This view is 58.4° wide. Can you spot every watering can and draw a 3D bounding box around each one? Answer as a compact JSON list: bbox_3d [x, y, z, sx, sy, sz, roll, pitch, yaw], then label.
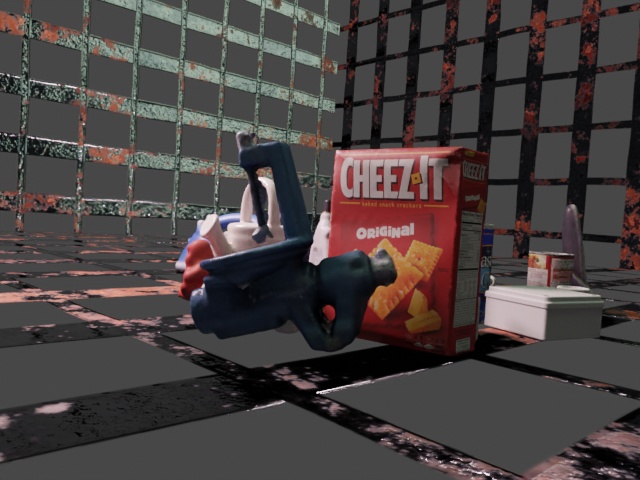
[{"bbox_3d":[-0.105,-0.005,0.921,0.100,0.194,0.173,5,3,31],"label":"watering can"}]

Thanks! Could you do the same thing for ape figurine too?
[{"bbox_3d":[-0.179,0.044,0.849,0.076,0.092,0.078,4,2,15],"label":"ape figurine"}]

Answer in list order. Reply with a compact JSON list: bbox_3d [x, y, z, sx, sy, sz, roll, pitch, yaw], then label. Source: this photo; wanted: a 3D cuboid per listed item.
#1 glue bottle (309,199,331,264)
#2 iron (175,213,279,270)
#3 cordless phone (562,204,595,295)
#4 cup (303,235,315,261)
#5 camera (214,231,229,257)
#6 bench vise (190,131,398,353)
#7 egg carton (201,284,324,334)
[{"bbox_3d":[0.011,0.004,1.157,0.037,0.173,0.078,2,3,-30],"label":"glue bottle"},{"bbox_3d":[-0.193,0.004,1.247,0.257,0.141,0.119,4,2,12],"label":"iron"},{"bbox_3d":[0.456,0.031,1.030,0.094,0.185,0.148,4,2,20],"label":"cordless phone"},{"bbox_3d":[-0.023,0.036,1.291,0.118,0.095,0.091,2,3,-32],"label":"cup"},{"bbox_3d":[-0.150,0.033,1.096,0.143,0.101,0.136,3,2,-17],"label":"camera"},{"bbox_3d":[-0.028,-0.001,0.604,0.207,0.220,0.121,3,2,-9],"label":"bench vise"},{"bbox_3d":[-0.065,0.068,0.701,0.149,0.069,0.107,5,2,28],"label":"egg carton"}]
